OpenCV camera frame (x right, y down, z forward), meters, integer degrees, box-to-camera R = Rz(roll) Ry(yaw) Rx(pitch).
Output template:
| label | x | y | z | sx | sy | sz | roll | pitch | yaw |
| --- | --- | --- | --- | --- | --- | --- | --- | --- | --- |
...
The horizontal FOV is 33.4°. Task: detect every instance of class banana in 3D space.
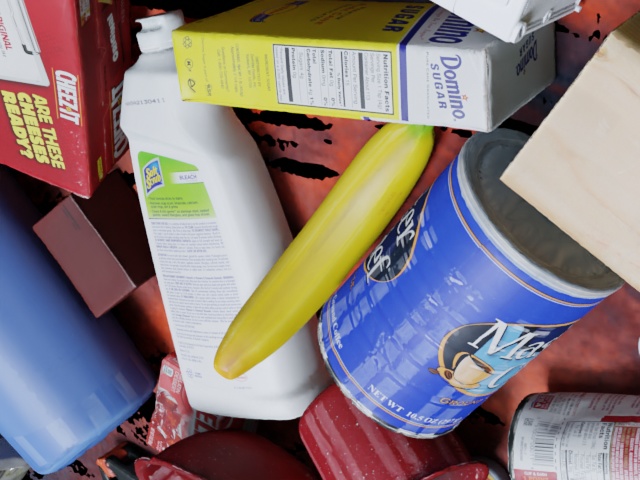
| label | x | y | z | sx | sy | sz | roll | pitch | yaw |
| --- | --- | --- | --- | --- | --- | --- | --- | --- | --- |
| banana | 0.006 | -0.003 | 0.602 | 0.037 | 0.069 | 0.198 | 42 | 109 | 17 |

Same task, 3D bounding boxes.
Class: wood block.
| label | x | y | z | sx | sy | sz | roll | pitch | yaw |
| --- | --- | --- | --- | --- | --- | --- | --- | --- | --- |
| wood block | 0.199 | -0.006 | 0.474 | 0.206 | 0.090 | 0.090 | 41 | 128 | 11 |

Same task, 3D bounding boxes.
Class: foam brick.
| label | x | y | z | sx | sy | sz | roll | pitch | yaw |
| --- | --- | --- | --- | --- | --- | --- | --- | --- | --- |
| foam brick | -0.145 | 0.002 | 0.728 | 0.053 | 0.051 | 0.078 | -33 | 93 | 38 |

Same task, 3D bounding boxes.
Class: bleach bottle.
| label | x | y | z | sx | sy | sz | roll | pitch | yaw |
| --- | --- | --- | --- | --- | --- | --- | --- | --- | --- |
| bleach bottle | -0.063 | -0.016 | 0.660 | 0.103 | 0.068 | 0.251 | -2 | 109 | 34 |

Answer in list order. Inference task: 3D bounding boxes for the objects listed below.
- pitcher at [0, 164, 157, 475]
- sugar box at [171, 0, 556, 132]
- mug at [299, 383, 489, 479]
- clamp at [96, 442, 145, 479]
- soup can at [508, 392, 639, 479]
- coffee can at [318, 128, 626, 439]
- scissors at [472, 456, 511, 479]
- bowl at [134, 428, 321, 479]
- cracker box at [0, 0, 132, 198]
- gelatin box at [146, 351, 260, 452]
| label | x | y | z | sx | sy | sz | roll | pitch | yaw |
| --- | --- | --- | --- | --- | --- | --- | --- | --- | --- |
| pitcher | -0.232 | 0.044 | 0.769 | 0.145 | 0.149 | 0.243 | -37 | 93 | 24 |
| sugar box | 0.022 | -0.095 | 0.546 | 0.176 | 0.093 | 0.048 | 6 | 116 | 30 |
| mug | 0.037 | 0.134 | 0.642 | 0.081 | 0.093 | 0.117 | 58 | 147 | 30 |
| clamp | -0.107 | 0.231 | 0.822 | 0.120 | 0.039 | 0.171 | -28 | 95 | 38 |
| soup can | 0.161 | 0.117 | 0.573 | 0.102 | 0.068 | 0.068 | -3 | 111 | 35 |
| coffee can | 0.077 | 0.025 | 0.560 | 0.103 | 0.102 | 0.141 | 45 | 129 | 7 |
| scissors | 0.108 | 0.215 | 0.688 | 0.096 | 0.016 | 0.202 | -23 | 98 | 38 |
| bowl | -0.040 | 0.172 | 0.695 | 0.162 | 0.055 | 0.162 | 29 | 152 | 17 |
| cracker box | -0.222 | -0.137 | 0.656 | 0.214 | 0.072 | 0.164 | 21 | 140 | 11 |
| gelatin box | -0.082 | 0.128 | 0.761 | 0.073 | 0.030 | 0.089 | 29 | 126 | 18 |
